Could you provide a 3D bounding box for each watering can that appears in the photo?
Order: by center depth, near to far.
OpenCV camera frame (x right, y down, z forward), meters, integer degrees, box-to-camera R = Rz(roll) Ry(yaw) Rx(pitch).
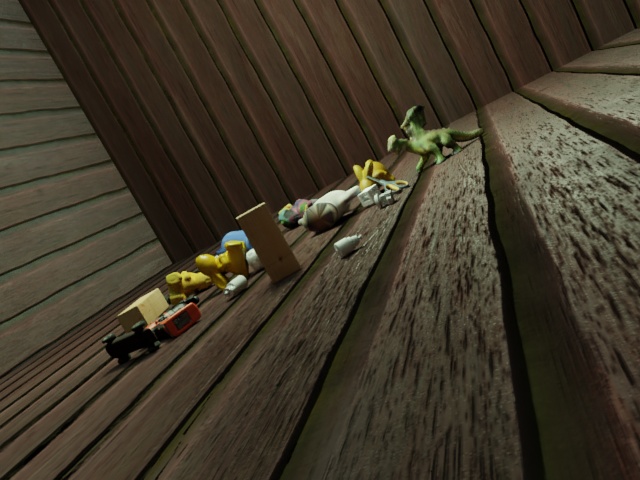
[{"bbox_3d":[0.006,-0.097,1.918,0.343,0.103,0.228,-31,7,35],"label":"watering can"}]

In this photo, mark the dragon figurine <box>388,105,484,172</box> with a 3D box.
[{"bbox_3d":[0.433,-0.420,2.011,0.414,0.242,0.121,-33,3,-17],"label":"dragon figurine"}]
